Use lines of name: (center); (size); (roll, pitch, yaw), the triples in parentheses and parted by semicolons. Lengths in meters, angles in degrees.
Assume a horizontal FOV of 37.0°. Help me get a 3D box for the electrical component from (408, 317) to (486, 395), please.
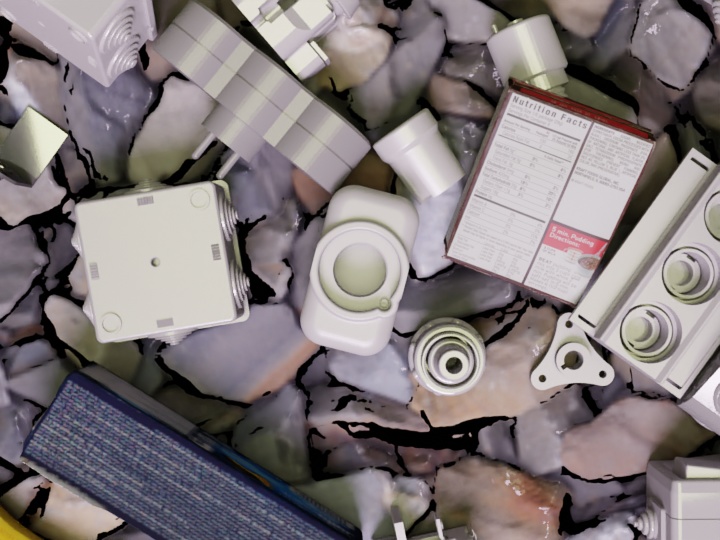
electrical component: (0.053, 0.053, 0.637); (0.048, 0.062, 0.048); (0, 91, 1)

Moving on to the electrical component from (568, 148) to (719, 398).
electrical component: (0.188, 0.002, 0.634); (0.079, 0.063, 0.121); (36, 91, 0)

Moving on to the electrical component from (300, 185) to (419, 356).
electrical component: (0.000, 0.000, 0.638); (0.054, 0.059, 0.095); (14, 91, 0)

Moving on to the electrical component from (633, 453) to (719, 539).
electrical component: (0.211, 0.141, 0.638); (0.096, 0.061, 0.061); (-1, 91, 0)

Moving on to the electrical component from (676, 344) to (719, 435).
electrical component: (0.227, 0.064, 0.628); (0.051, 0.080, 0.080); (36, 91, 5)

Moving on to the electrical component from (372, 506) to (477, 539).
electrical component: (0.042, 0.184, 0.650); (0.064, 0.042, 0.081); (-11, 92, -1)

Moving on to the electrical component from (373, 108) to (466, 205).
electrical component: (0.037, -0.067, 0.647); (0.040, 0.040, 0.046); (-35, 96, 1)

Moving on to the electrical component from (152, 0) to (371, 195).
electrical component: (-0.069, -0.089, 0.640); (0.138, 0.052, 0.073); (39, 91, 0)

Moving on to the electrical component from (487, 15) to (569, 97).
electrical component: (0.106, -0.116, 0.644); (0.040, 0.040, 0.078); (-22, 91, 1)

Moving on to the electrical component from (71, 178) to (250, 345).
electrical component: (-0.118, -0.005, 0.644); (0.100, 0.048, 0.099); (-9, 91, 1)

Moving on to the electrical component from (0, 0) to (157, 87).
electrical component: (-0.169, -0.158, 0.617); (0.100, 0.099, 0.048); (35, 78, 0)

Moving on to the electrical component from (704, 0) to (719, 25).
electrical component: (0.238, -0.188, 0.632); (0.062, 0.061, 0.096); (31, 91, 0)

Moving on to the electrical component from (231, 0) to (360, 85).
electrical component: (-0.038, -0.159, 0.636); (0.057, 0.058, 0.078); (-41, 90, 4)
